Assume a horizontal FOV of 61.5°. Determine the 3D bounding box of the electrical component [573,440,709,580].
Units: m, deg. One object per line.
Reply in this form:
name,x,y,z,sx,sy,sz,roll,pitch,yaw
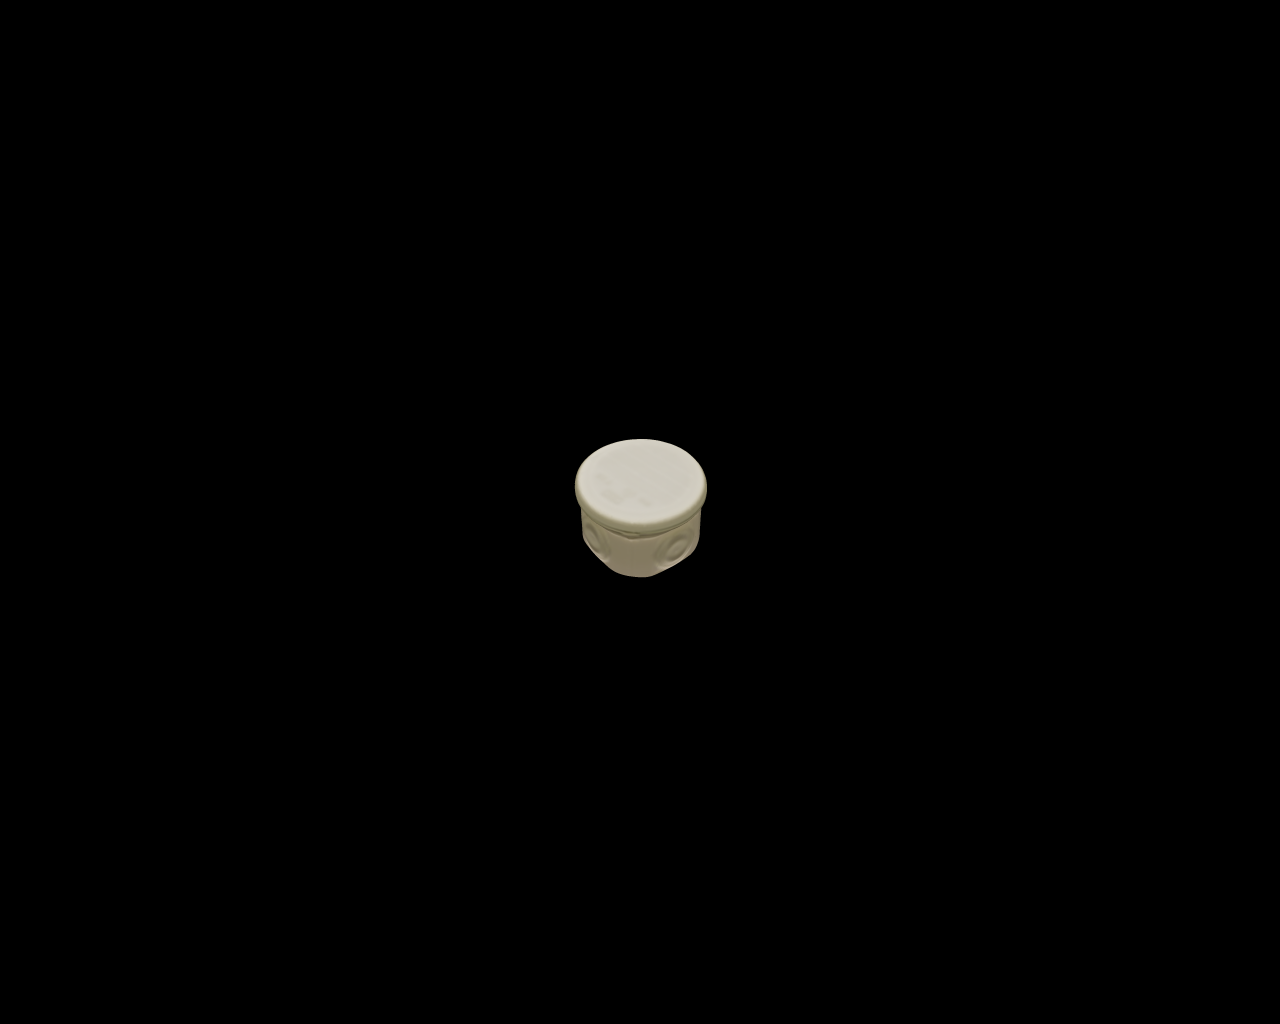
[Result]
electrical component,0.001,-0.003,0.650,0.080,0.050,0.080,0,44,0
